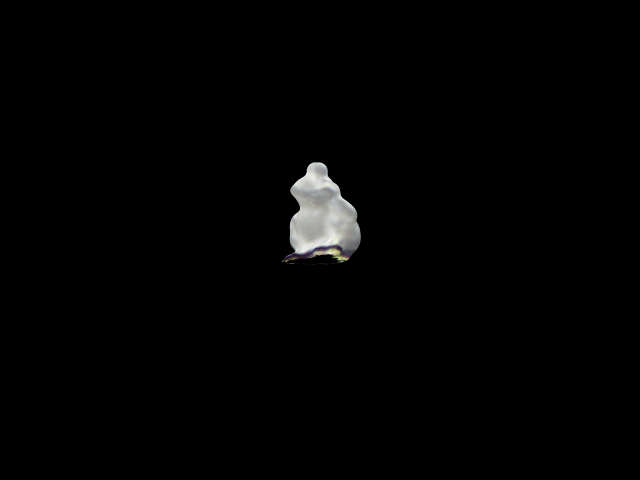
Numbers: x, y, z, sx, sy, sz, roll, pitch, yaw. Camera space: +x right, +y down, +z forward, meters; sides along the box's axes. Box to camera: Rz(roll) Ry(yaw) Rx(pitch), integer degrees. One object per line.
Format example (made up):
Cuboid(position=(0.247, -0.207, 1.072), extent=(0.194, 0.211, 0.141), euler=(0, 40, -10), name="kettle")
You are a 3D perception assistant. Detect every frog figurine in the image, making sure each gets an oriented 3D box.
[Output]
Cuboid(position=(0.003, -0.043, 0.850), extent=(0.122, 0.161, 0.136), euler=(9, -18, -29), name="frog figurine")
